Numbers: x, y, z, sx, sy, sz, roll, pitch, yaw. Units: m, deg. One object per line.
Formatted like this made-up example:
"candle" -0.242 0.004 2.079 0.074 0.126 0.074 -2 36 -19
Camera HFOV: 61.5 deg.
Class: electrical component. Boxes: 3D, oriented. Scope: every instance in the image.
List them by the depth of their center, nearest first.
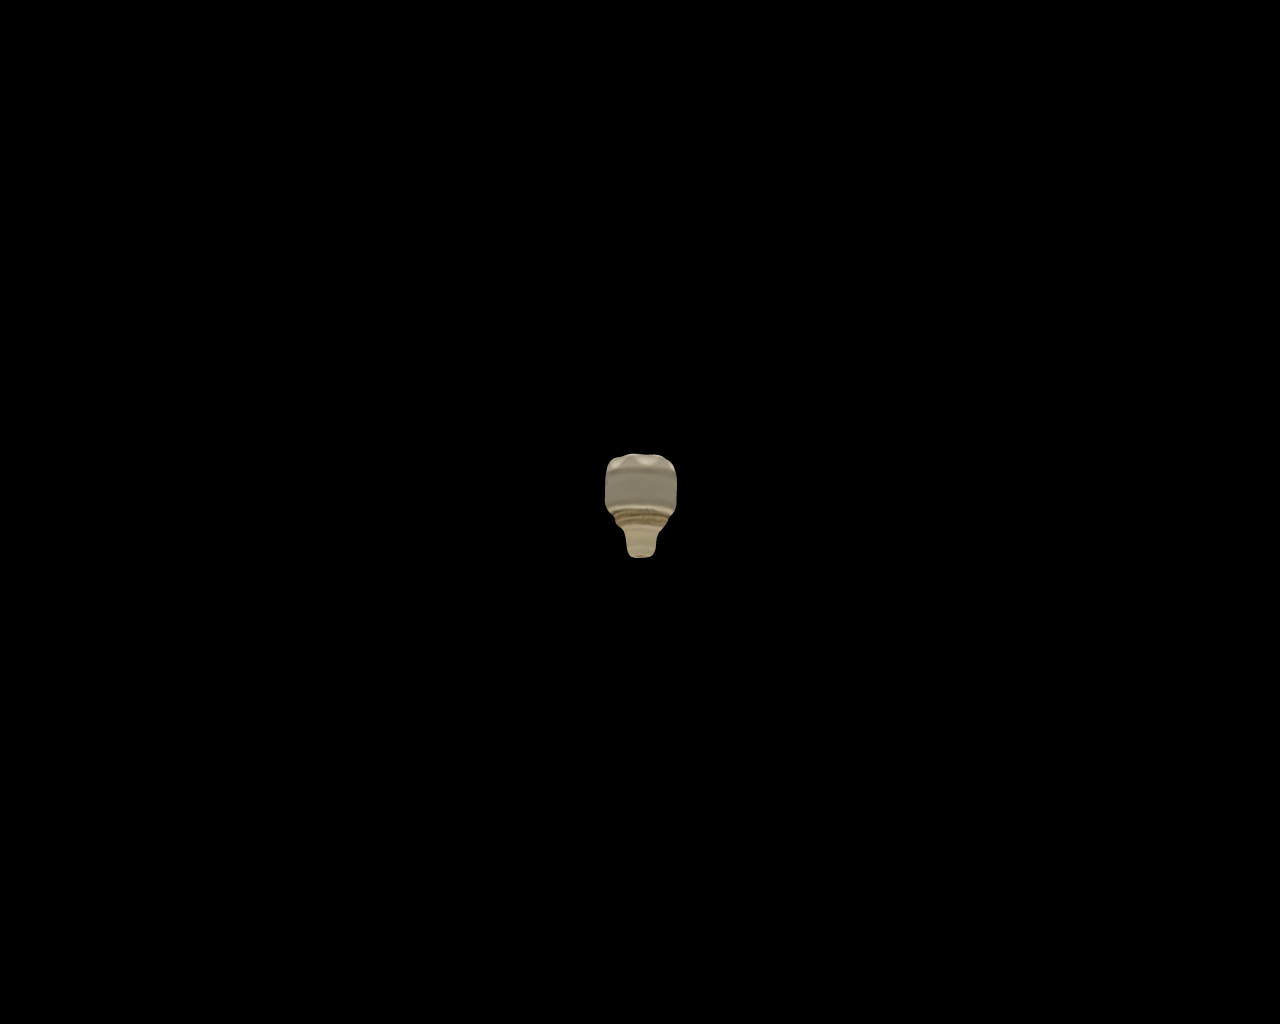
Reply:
"electrical component" 0.001 -0.003 0.650 0.043 0.062 0.043 0 -10 0
